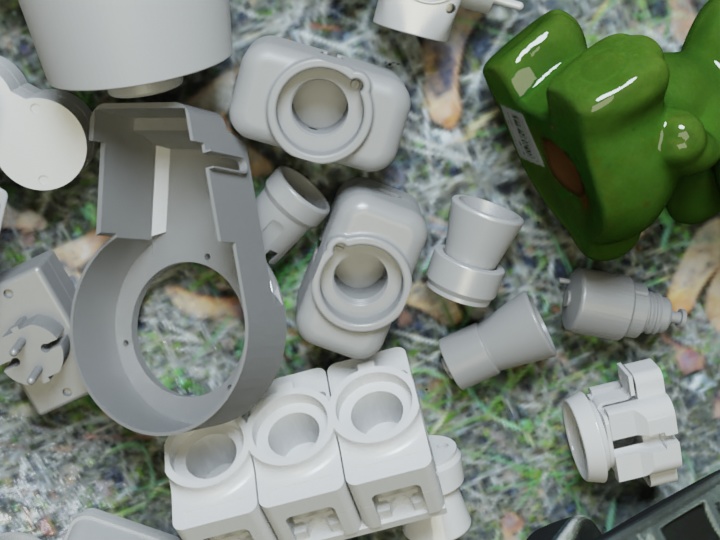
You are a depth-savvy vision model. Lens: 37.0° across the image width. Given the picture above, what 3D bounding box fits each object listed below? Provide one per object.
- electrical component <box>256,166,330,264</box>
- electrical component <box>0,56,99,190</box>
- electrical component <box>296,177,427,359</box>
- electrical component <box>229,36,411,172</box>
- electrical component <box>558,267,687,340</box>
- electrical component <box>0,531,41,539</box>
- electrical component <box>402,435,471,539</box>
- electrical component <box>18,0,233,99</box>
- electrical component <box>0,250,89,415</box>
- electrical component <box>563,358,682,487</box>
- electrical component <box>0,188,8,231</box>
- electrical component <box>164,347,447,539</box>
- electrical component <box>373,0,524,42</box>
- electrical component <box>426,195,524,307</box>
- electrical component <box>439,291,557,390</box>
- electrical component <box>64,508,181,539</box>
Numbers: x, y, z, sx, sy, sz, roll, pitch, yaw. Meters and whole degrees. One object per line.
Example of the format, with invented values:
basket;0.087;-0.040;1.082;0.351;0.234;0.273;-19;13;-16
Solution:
electrical component;-0.047;-0.031;0.631;0.040;0.040;0.046;39;108;-13
electrical component;-0.215;-0.089;0.588;0.138;0.073;0.052;27;104;-10
electrical component;0.000;0.000;0.631;0.054;0.059;0.095;20;105;-8
electrical component;-0.022;-0.093;0.601;0.095;0.059;0.053;15;106;-7
electrical component;0.159;0.023;0.654;0.078;0.040;0.040;10;107;-5
electrical component;-0.229;0.209;0.698;0.044;0.044;0.065;17;110;-7
electrical component;0.045;0.139;0.684;0.045;0.045;0.055;-10;107;1
electrical component;-0.119;-0.125;0.566;0.108;0.108;0.060;-8;113;0
electrical component;-0.188;0.043;0.629;0.047;0.075;0.083;-24;107;5
electrical component;0.161;0.099;0.670;0.057;0.058;0.078;-13;107;-1
electrical component;-0.238;-0.020;0.596;0.062;0.061;0.096;13;89;-41
electrical component;-0.034;0.110;0.640;0.150;0.089;0.061;-15;135;2
electrical component;0.055;-0.164;0.590;0.079;0.044;0.077;14;106;-6
electrical component;0.067;-0.011;0.638;0.045;0.045;0.055;16;106;-7
electrical component;0.082;0.046;0.659;0.065;0.044;0.044;-26;106;11
electrical component;-0.167;0.220;0.694;0.078;0.057;0.113;21;105;-8
